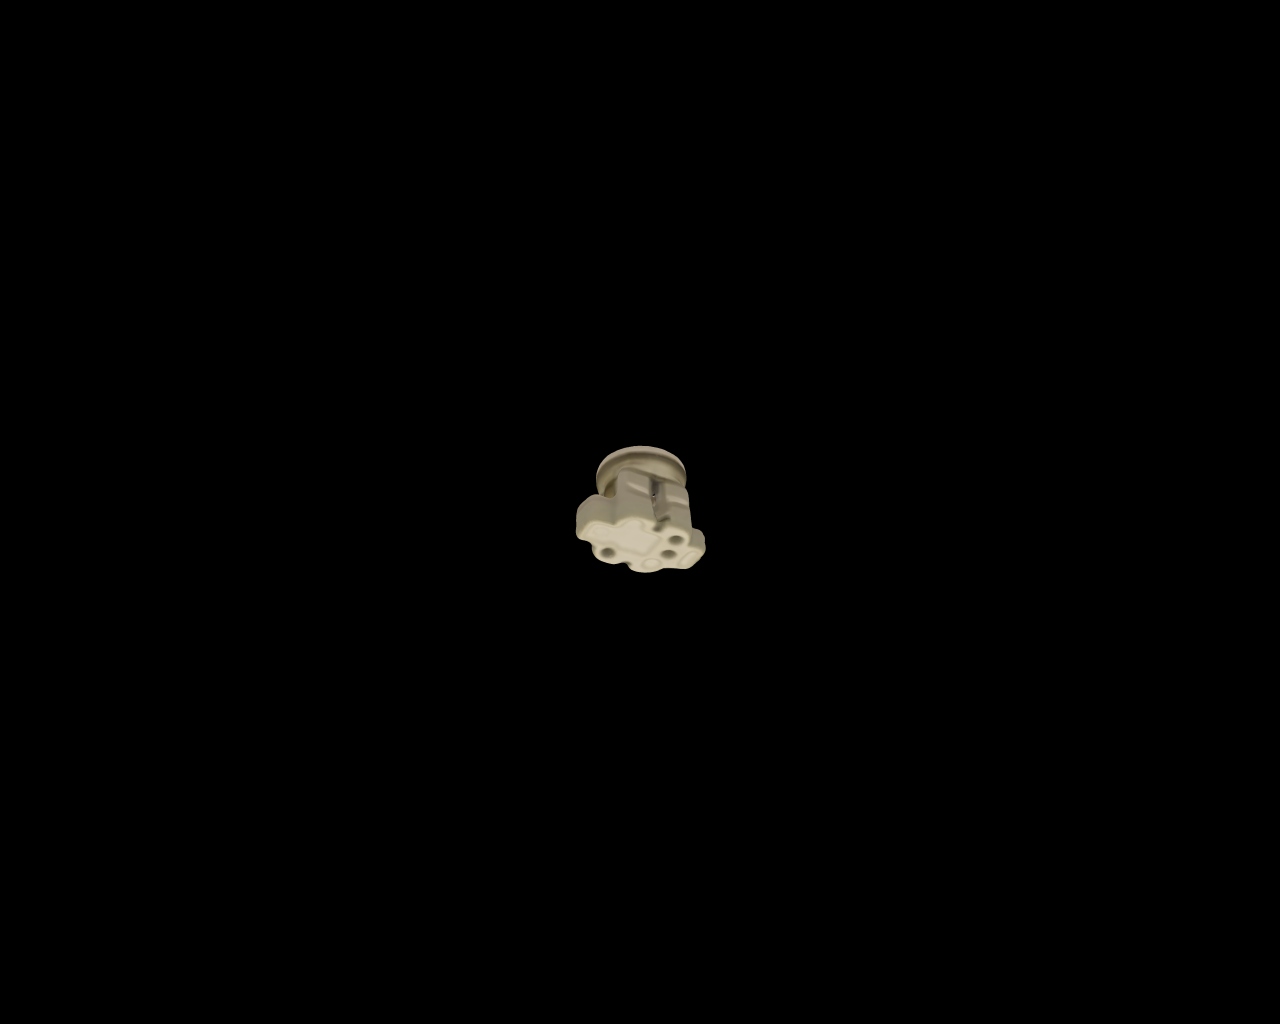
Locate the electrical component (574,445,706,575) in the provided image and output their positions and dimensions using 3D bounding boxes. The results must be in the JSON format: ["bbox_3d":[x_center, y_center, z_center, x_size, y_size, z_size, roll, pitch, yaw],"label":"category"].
[{"bbox_3d":[0.001,-0.003,0.650,0.078,0.057,0.058,17,-40,-22],"label":"electrical component"}]
